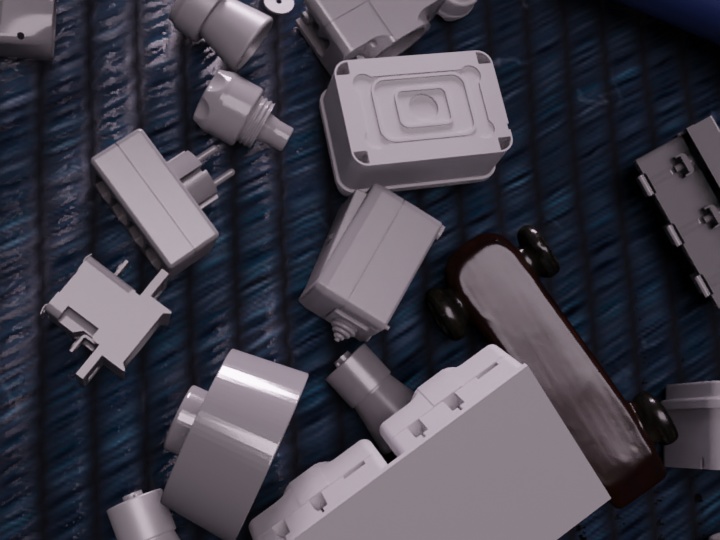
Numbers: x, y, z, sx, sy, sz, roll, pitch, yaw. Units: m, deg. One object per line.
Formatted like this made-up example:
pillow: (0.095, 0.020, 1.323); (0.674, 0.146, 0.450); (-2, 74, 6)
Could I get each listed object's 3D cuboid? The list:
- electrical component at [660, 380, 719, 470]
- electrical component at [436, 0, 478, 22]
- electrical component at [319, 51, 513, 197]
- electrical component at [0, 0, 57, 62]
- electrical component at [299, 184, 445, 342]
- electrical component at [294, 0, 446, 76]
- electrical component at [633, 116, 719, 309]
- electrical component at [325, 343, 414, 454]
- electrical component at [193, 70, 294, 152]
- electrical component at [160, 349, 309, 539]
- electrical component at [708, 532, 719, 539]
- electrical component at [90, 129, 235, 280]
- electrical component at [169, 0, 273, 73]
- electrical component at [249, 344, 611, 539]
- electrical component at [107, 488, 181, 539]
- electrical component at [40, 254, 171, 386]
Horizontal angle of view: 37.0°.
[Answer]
electrical component: (0.271, 0.107, 0.731); (0.113, 0.078, 0.057); (4, 81, -13)
electrical component: (0.070, -0.199, 0.750); (0.035, 0.061, 0.035); (3, 78, -14)
electrical component: (0.035, -0.096, 0.718); (0.113, 0.057, 0.078); (-7, 73, -15)
electrical component: (-0.231, -0.174, 0.678); (0.077, 0.043, 0.079); (3, 78, -14)
electrical component: (0.000, 0.000, 0.692); (0.061, 0.062, 0.096); (32, 73, -6)
electrical component: (0.010, -0.175, 0.735); (0.089, 0.050, 0.055); (-34, 88, -17)
electrical component: (0.247, -0.039, 0.758); (0.063, 0.079, 0.121); (-29, 87, 12)
electrical component: (0.010, 0.080, 0.690); (0.044, 0.044, 0.065); (-42, 86, -18)
electrical component: (-0.074, -0.100, 0.703); (0.062, 0.043, 0.043); (29, 74, -8)
electrical component: (-0.080, 0.098, 0.631); (0.060, 0.108, 0.108); (24, 74, -2)
electrical component: (0.266, 0.205, 0.721); (0.078, 0.058, 0.057); (-7, 83, -15)
electrical component: (-0.115, -0.050, 0.680); (0.076, 0.047, 0.083); (-36, 89, -18)
electrical component: (-0.092, -0.164, 0.710); (0.055, 0.045, 0.045); (37, 73, -4)
electrical component: (0.039, 0.142, 0.644); (0.186, 0.060, 0.105); (-36, 109, -5)
electrical component: (-0.124, 0.164, 0.639); (0.044, 0.044, 0.065); (-20, 80, -17)
electrical component: (-0.155, 0.028, 0.658); (0.064, 0.042, 0.081); (37, 72, -1)
